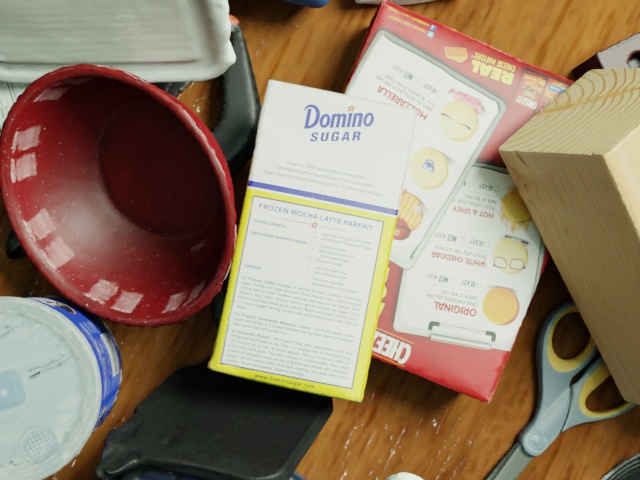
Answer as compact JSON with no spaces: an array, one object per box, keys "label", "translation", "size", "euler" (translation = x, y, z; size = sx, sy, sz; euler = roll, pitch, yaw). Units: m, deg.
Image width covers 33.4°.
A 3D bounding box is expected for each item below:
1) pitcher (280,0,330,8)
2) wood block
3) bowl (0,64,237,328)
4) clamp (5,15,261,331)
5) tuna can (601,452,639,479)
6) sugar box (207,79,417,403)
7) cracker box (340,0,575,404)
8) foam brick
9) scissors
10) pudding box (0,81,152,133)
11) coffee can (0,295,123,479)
[{"label":"pitcher","translation":[-0.094,-0.238,0.674],"size":[0.242,0.145,0.149],"euler":[14,110,-8]},{"label":"wood block","translation":[0.208,0.005,0.653],"size":[0.090,0.091,0.206],"euler":[-40,114,-20]},{"label":"bowl","translation":[-0.110,-0.031,0.633],"size":[0.162,0.055,0.162],"euler":[10,117,21]},{"label":"clamp","translation":[-0.088,-0.045,0.701],"size":[0.164,0.036,0.210],"euler":[28,83,5]},{"label":"tuna can","translation":[0.208,0.180,0.698],"size":[0.034,0.086,0.086],"euler":[44,84,-4]},{"label":"sugar box","translation":[-0.004,0.001,0.638],"size":[0.093,0.048,0.176],"euler":[12,84,-2]},{"label":"cracker box","translation":[0.070,-0.024,0.702],"size":[0.164,0.072,0.213],"euler":[23,87,-3]},{"label":"foam brick","translation":[0.217,-0.098,0.728],"size":[0.053,0.051,0.078],"euler":[-26,90,-6]},{"label":"scissors","translation":[0.141,0.117,0.728],"size":[0.201,0.016,0.096],"euler":[-32,93,-7]},{"label":"pudding box","translation":[-0.169,-0.103,0.684],"size":[0.113,0.039,0.090],"euler":[-21,75,3]},{"label":"coffee can","translation":[-0.176,0.085,0.638],"size":[0.102,0.140,0.103],"euler":[0,88,-5]}]
